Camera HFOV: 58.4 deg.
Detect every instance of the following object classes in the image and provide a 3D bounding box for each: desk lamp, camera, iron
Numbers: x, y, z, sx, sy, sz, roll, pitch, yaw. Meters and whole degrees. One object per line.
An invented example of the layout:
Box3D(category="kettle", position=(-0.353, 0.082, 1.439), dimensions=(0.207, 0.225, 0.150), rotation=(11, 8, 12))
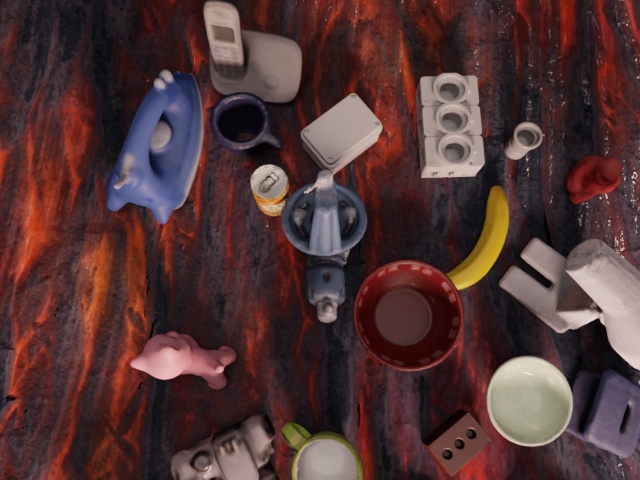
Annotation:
Box3D(category="desk lamp", position=(0.378, 0.077, 0.779), dimensions=(0.203, 0.213, 0.118), rotation=(38, 80, 7))
Box3D(category="camera", position=(-0.114, 0.325, 0.777), dimensions=(0.143, 0.101, 0.137), rotation=(-26, 80, -6))
Box3D(category="iron", position=(-0.245, -0.164, 0.855), dimensions=(0.118, 0.141, 0.258), rotation=(14, 78, 2))

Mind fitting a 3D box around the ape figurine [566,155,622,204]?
Box3D(category="ape figurine", position=(0.427, -0.099, 0.878), dimensions=(0.078, 0.092, 0.076), rotation=(14, 78, 2))

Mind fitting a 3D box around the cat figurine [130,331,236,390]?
Box3D(category="cat figurine", position=(-0.190, 0.167, 0.800), dimensions=(0.127, 0.118, 0.067), rotation=(14, 78, 2))

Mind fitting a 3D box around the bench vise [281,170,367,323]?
Box3D(category="bench vise", position=(0.019, -0.001, 0.786), dimensions=(0.121, 0.220, 0.207), rotation=(-19, 79, -4))

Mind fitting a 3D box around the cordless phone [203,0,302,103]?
Box3D(category="cordless phone", position=(-0.101, -0.287, 0.860), dimensions=(0.147, 0.185, 0.094), rotation=(6, 78, 1))

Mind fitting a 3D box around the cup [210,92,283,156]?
Box3D(category="cup", position=(-0.105, -0.161, 0.881), dimensions=(0.117, 0.095, 0.092), rotation=(30, 80, 5))

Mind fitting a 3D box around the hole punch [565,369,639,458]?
Box3D(category="hole punch", position=(0.413, 0.242, 0.808), dimensions=(0.101, 0.091, 0.109), rotation=(23, 79, 4))
